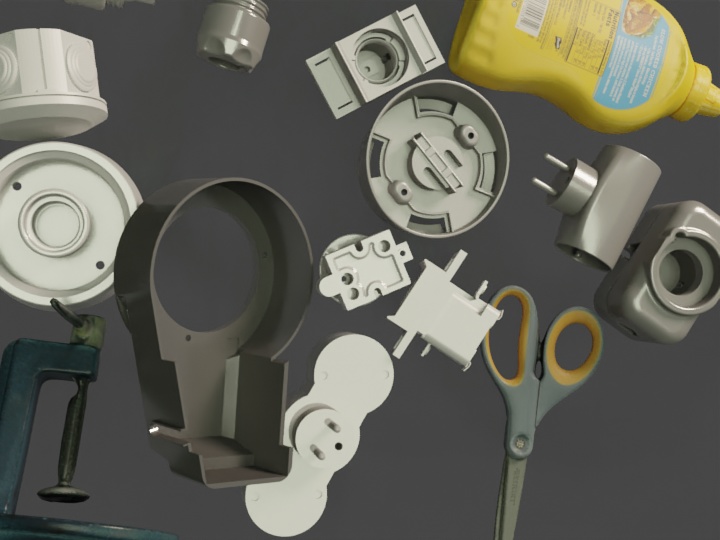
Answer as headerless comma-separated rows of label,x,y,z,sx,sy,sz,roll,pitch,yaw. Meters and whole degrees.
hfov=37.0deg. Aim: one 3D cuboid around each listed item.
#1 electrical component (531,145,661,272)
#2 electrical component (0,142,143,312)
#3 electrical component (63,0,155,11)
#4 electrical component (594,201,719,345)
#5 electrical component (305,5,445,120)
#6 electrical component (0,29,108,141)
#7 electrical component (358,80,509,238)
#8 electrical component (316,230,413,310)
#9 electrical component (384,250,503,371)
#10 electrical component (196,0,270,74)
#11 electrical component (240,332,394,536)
electrical component,0.154,-0.051,0.734,0.079,0.043,0.077,29,84,-10
electrical component,-0.185,-0.027,0.658,0.108,0.060,0.108,0,90,-11
electrical component,-0.159,-0.180,0.677,0.061,0.035,0.035,11,87,-13
electrical component,0.212,0.002,0.737,0.054,0.059,0.095,35,83,-9
electrical component,0.007,-0.132,0.695,0.081,0.064,0.042,-28,96,-10
electrical component,-0.195,-0.109,0.647,0.080,0.080,0.051,-7,86,-11
electrical component,0.047,-0.070,0.702,0.099,0.064,0.099,0,90,-12
electrical component,0.000,0.000,0.697,0.066,0.055,0.048,-23,94,-11
electrical component,0.055,0.030,0.708,0.064,0.042,0.081,34,87,2
electrical component,-0.078,-0.161,0.689,0.043,0.043,0.062,17,85,-11
electrical component,-0.025,0.104,0.682,0.052,0.074,0.138,31,84,-10
